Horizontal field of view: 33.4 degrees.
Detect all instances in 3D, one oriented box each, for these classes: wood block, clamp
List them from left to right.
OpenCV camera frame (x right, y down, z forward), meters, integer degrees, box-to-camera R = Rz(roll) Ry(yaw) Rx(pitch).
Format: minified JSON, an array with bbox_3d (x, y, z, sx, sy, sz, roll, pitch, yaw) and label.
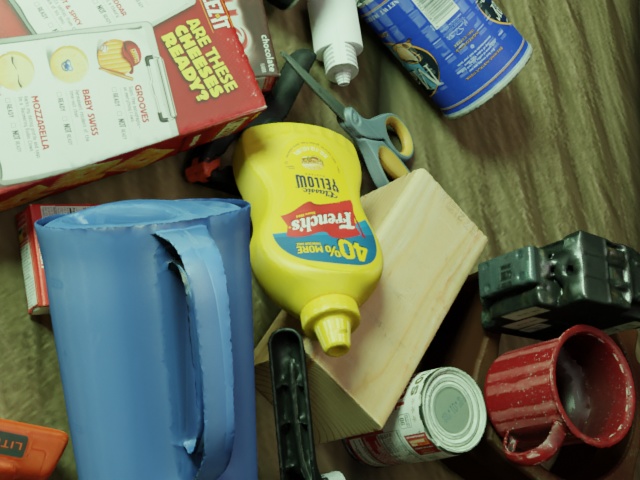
[{"bbox_3d":[-0.042,-0.092,0.875,0.171,0.039,0.120,-17,85,-43],"label":"clamp"},{"bbox_3d":[-0.015,0.188,0.723,0.164,0.036,0.210,-82,166,-58],"label":"clamp"},{"bbox_3d":[0.039,0.050,0.852,0.090,0.091,0.205,46,53,-15],"label":"wood block"}]

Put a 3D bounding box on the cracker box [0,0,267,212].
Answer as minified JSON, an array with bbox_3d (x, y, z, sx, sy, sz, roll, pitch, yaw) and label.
[{"bbox_3d":[-0.168,-0.125,0.739,0.213,0.072,0.164,-21,88,-23],"label":"cracker box"}]

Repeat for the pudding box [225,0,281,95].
[{"bbox_3d":[-0.088,-0.166,0.842,0.090,0.039,0.113,-9,74,-15],"label":"pudding box"}]

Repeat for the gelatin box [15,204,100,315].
[{"bbox_3d":[-0.164,0.013,0.753,0.089,0.030,0.073,-1,74,-38],"label":"gelatin box"}]

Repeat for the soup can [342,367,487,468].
[{"bbox_3d":[0.072,0.140,0.838,0.068,0.102,0.068,12,68,-33],"label":"soup can"}]

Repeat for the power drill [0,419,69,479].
[{"bbox_3d":[-0.205,0.203,0.637,0.184,0.057,0.187,20,63,-31],"label":"power drill"}]

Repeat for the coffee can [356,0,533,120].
[{"bbox_3d":[0.113,-0.197,0.986,0.140,0.103,0.102,47,53,-14],"label":"coffee can"}]

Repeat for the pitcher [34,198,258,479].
[{"bbox_3d":[-0.096,0.096,0.667,0.149,0.145,0.243,-29,116,-71],"label":"pitcher"}]

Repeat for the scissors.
[{"bbox_3d":[0.033,-0.110,0.918,0.201,0.016,0.096,52,36,-31],"label":"scissors"}]

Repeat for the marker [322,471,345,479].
[{"bbox_3d":[-0.032,0.192,0.795,0.120,0.020,0.020,-3,76,-38],"label":"marker"}]

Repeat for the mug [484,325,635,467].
[{"bbox_3d":[0.178,0.128,0.825,0.093,0.082,0.117,45,54,-16],"label":"mug"}]

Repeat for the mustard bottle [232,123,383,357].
[{"bbox_3d":[-0.005,0.001,0.772,0.096,0.058,0.191,6,49,-23],"label":"mustard bottle"}]
